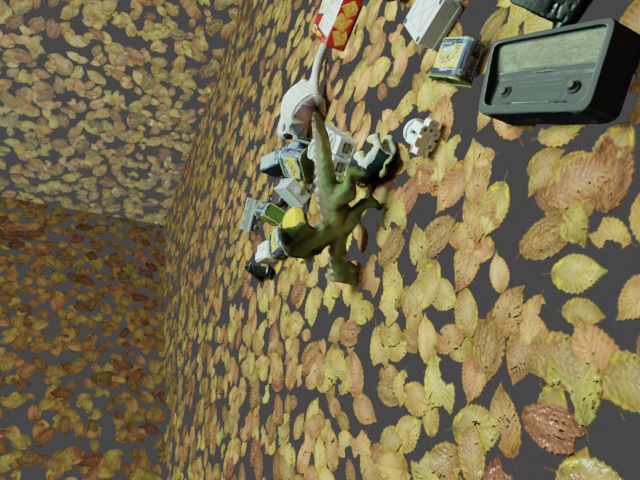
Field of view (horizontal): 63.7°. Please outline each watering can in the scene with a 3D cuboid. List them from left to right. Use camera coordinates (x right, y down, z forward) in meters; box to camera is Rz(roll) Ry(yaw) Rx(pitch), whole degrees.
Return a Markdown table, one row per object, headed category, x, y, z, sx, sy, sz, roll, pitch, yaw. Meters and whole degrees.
| category | x | y | z | sx | sy | sz | roll | pitch | yaw |
| --- | --- | --- | --- | --- | --- | --- | --- | --- | --- |
| watering can | -0.042 | -0.465 | 1.658 | 0.343 | 0.103 | 0.229 | -58 | 32 | 20 |

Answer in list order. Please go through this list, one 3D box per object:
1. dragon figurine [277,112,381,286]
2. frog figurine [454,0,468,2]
| category | x | y | z | sx | sy | sz | roll | pitch | yaw |
| --- | --- | --- | --- | --- | --- | --- | --- | --- | --- |
| dragon figurine | 0.004 | -0.059 | 1.174 | 0.122 | 0.403 | 0.246 | 11 | 51 | 50 |
| frog figurine | 0.294 | -0.553 | 1.048 | 0.160 | 0.123 | 0.137 | -24 | -60 | -78 |
